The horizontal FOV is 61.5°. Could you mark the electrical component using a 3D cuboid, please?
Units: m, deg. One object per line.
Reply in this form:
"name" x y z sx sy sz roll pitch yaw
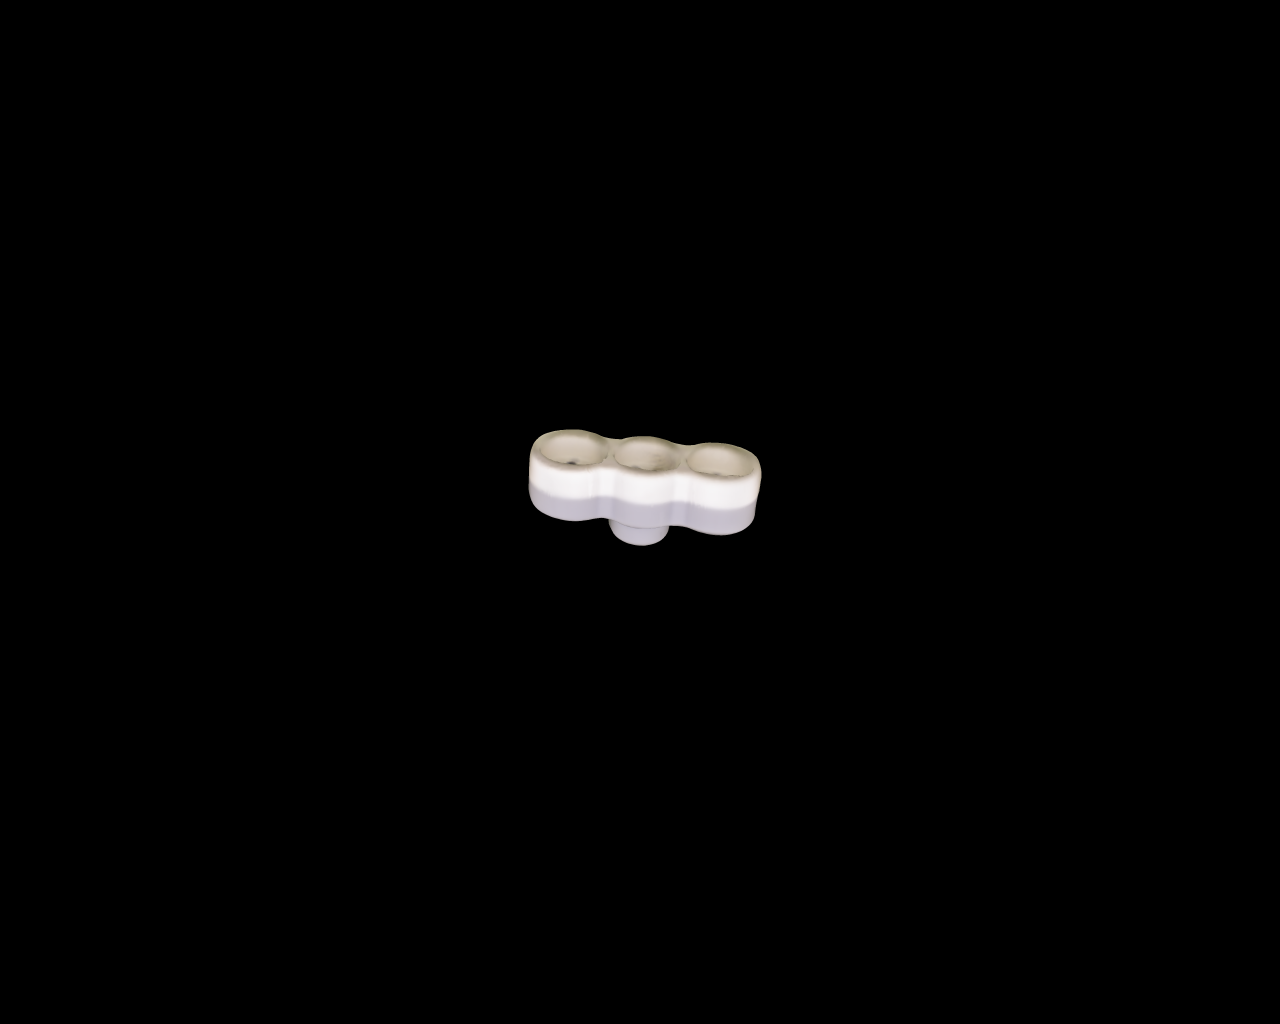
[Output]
"electrical component" 0.001 -0.003 0.650 0.138 0.073 0.052 5 31 -3
